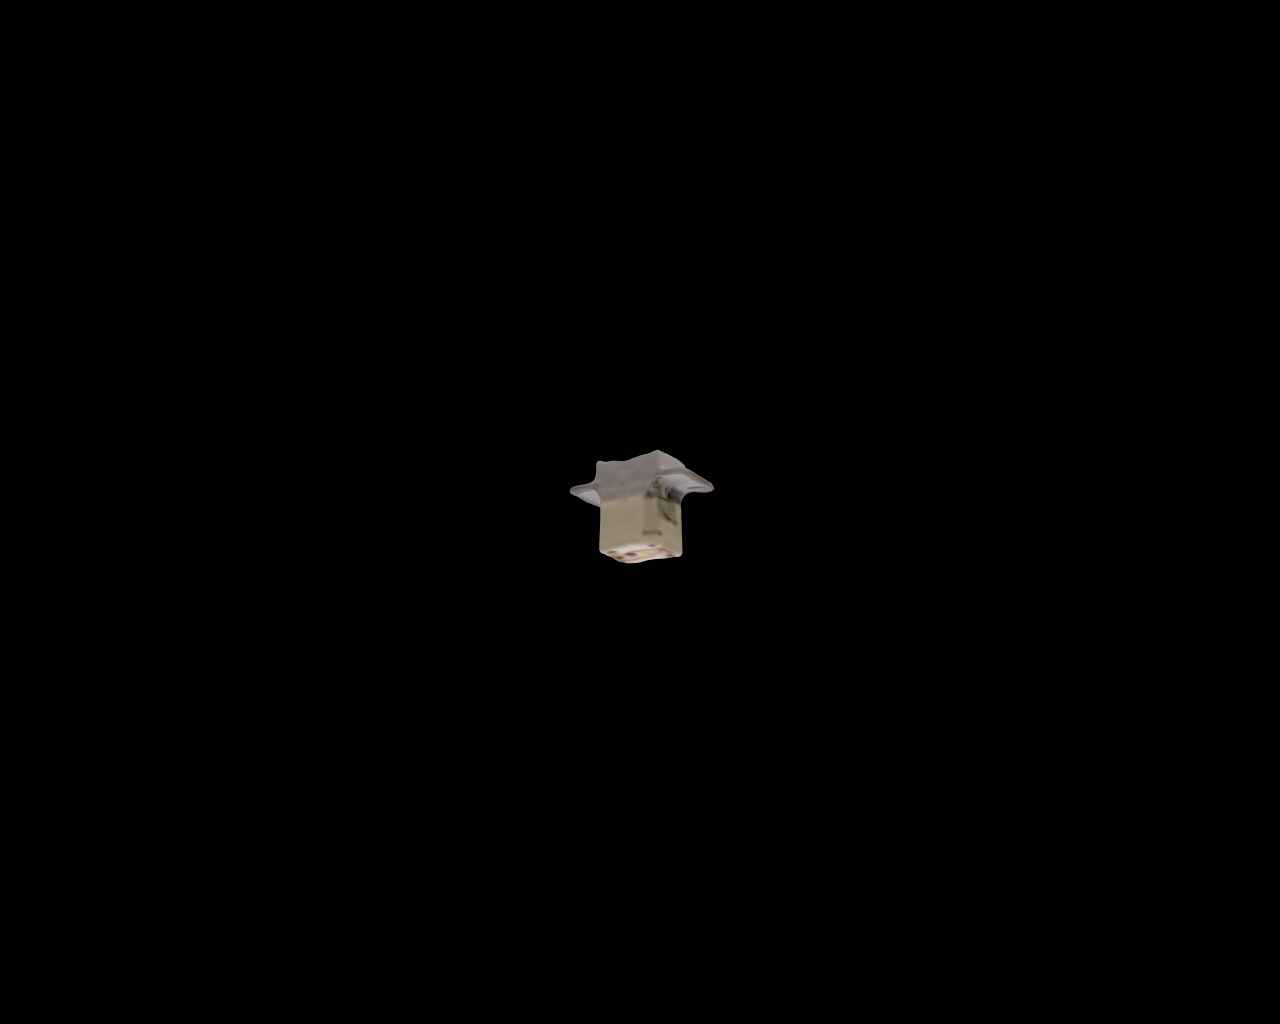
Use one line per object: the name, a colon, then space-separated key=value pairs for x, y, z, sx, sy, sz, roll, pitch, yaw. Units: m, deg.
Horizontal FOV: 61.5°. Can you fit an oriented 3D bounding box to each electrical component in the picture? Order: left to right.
electrical component: x=0.001 y=-0.003 z=0.650 sx=0.081 sy=0.064 sz=0.042 roll=-9 pitch=-19 yaw=29
